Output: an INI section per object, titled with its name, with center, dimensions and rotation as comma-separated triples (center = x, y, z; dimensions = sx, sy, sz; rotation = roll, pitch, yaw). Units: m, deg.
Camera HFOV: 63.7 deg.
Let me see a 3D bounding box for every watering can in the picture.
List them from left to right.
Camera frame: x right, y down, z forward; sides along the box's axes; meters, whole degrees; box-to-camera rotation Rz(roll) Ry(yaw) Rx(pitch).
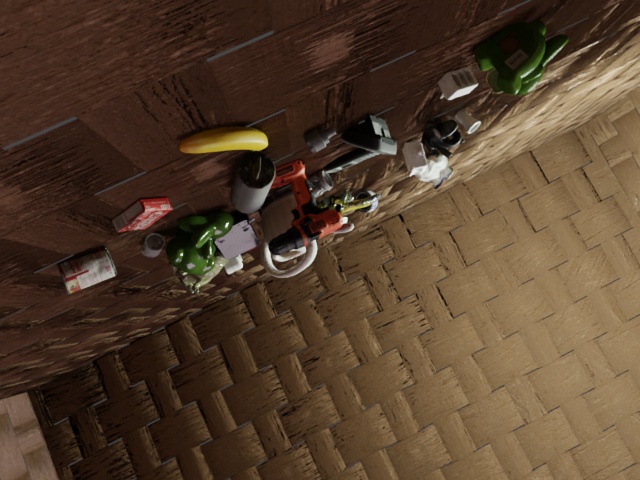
[watering can]
center = -0.055, -0.039, 1.333
dimensions = 0.104, 0.228, 0.342
rotation = 2, 153, -44

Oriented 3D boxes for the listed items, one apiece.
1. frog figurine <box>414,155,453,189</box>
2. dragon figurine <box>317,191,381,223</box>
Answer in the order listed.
[frog figurine]
center = 0.392, -0.268, 1.889
dimensions = 0.159, 0.124, 0.136
rotation = 18, 162, -22
[dragon figurine]
center = 0.006, -0.091, 1.813
dimensions = 0.414, 0.122, 0.241
rotation = -18, -173, -39
